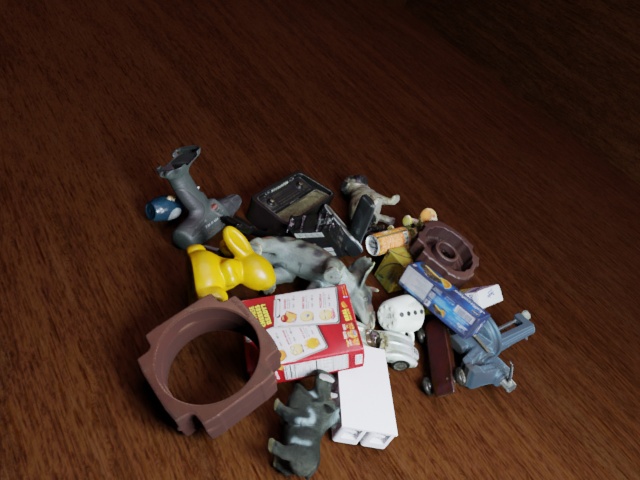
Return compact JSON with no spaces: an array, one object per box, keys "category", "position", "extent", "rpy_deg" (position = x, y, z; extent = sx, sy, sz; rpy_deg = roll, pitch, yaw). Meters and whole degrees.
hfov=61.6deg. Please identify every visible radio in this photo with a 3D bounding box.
[{"category":"radio","position":[-0.076,-0.091,1.380],"extent":[0.131,0.073,0.229],"rpy_deg":[36,38,14]}]

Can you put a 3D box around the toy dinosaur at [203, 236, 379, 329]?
[{"category":"toy dinosaur","position":[-0.040,0.055,1.202],"extent":[0.405,0.131,0.192],"rpy_deg":[25,17,13]}]

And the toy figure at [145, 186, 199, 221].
[{"category":"toy figure","position":[-0.327,-0.080,1.236],"extent":[0.154,0.064,0.057],"rpy_deg":[-23,93,-50]}]

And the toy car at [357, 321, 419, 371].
[{"category":"toy car","position":[0.117,0.219,1.134],"extent":[0.202,0.056,0.073],"rpy_deg":[16,38,-12]}]

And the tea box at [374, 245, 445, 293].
[{"category":"tea box","position":[0.231,0.065,1.351],"extent":[0.169,0.098,0.068],"rpy_deg":[-10,49,-35]}]

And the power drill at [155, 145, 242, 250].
[{"category":"power drill","position":[-0.271,-0.104,1.202],"extent":[0.086,0.207,0.232],"rpy_deg":[6,40,25]}]

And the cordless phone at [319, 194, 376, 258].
[{"category":"cordless phone","position":[0.065,-0.058,1.331],"extent":[0.089,0.184,0.147],"rpy_deg":[-13,52,-34]}]

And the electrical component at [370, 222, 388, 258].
[{"category":"electrical component","position":[0.155,0.000,1.401],"extent":[0.045,0.078,0.102],"rpy_deg":[3,50,-9]}]

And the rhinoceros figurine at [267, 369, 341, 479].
[{"category":"rhinoceros figurine","position":[-0.022,0.303,0.909],"extent":[0.112,0.073,0.190],"rpy_deg":[1,39,15]}]

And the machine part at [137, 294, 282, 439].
[{"category":"machine part","position":[-0.181,0.207,0.900],"extent":[0.201,0.087,0.202],"rpy_deg":[-33,57,-21]}]

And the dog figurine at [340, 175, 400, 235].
[{"category":"dog figurine","position":[0.100,-0.104,1.494],"extent":[0.172,0.121,0.191],"rpy_deg":[-13,37,-44]}]

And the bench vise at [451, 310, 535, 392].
[{"category":"bench vise","position":[0.400,0.228,1.215],"extent":[0.241,0.128,0.224],"rpy_deg":[-20,34,-21]}]

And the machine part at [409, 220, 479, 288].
[{"category":"machine part","position":[0.299,0.035,1.301],"extent":[0.179,0.056,0.179],"rpy_deg":[17,45,-18]}]

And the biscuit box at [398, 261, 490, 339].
[{"category":"biscuit box","position":[0.270,0.129,1.181],"extent":[0.063,0.059,0.203],"rpy_deg":[-6,39,-49]}]

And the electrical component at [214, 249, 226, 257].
[{"category":"electrical component","position":[-0.199,0.049,1.134],"extent":[0.063,0.094,0.021],"rpy_deg":[31,9,6]}]

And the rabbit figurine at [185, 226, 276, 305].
[{"category":"rabbit figurine","position":[-0.176,0.062,1.065],"extent":[0.173,0.122,0.162],"rpy_deg":[-2,64,-18]}]

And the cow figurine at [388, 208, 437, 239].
[{"category":"cow figurine","position":[0.261,-0.027,1.421],"extent":[0.098,0.167,0.068],"rpy_deg":[7,63,-37]}]

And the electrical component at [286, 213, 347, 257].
[{"category":"electrical component","position":[-0.003,-0.004,1.267],"extent":[0.115,0.134,0.058],"rpy_deg":[0,55,23]}]

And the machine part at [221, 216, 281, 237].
[{"category":"machine part","position":[-0.157,-0.023,1.236],"extent":[0.084,0.039,0.138],"rpy_deg":[16,-4,46]}]

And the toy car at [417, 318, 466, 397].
[{"category":"toy car","position":[0.261,0.251,1.155],"extent":[0.053,0.089,0.202],"rpy_deg":[53,24,-33]}]
